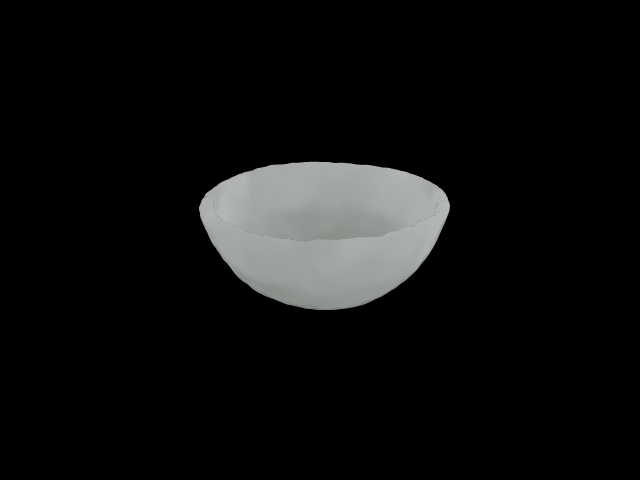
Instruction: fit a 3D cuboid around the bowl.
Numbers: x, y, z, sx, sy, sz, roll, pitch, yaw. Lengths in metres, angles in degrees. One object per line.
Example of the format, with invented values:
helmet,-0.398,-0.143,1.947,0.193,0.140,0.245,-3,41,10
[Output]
bowl,0.004,0.001,0.400,0.167,0.075,0.167,0,23,0
